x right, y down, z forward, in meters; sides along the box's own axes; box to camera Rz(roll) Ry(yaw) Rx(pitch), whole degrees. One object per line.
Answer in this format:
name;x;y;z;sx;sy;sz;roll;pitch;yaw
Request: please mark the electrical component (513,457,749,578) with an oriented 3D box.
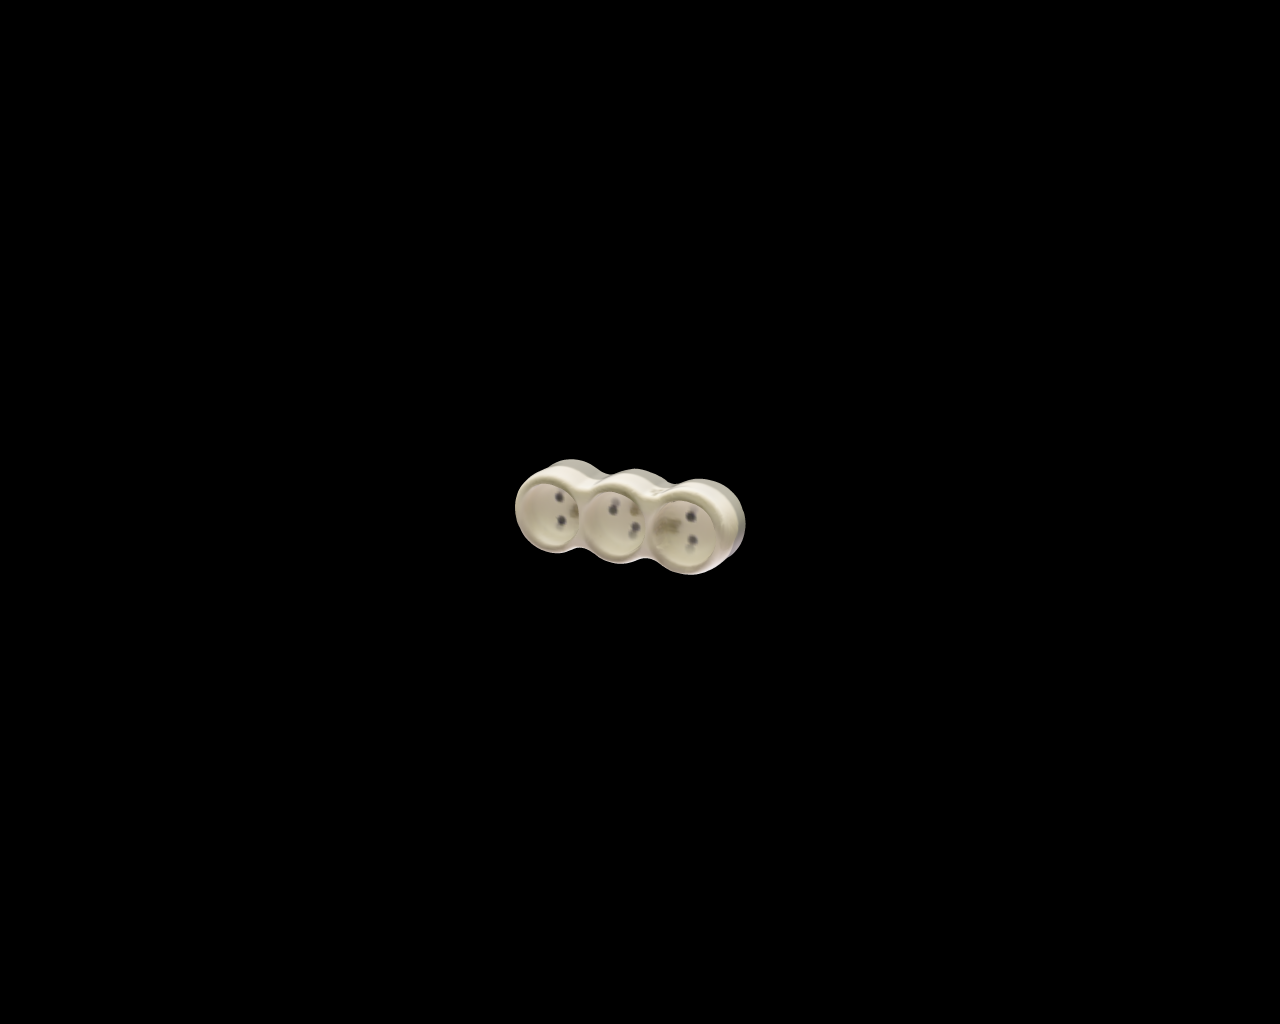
electrical component;0.001;-0.003;0.650;0.138;0.052;0.074;8;20;24
